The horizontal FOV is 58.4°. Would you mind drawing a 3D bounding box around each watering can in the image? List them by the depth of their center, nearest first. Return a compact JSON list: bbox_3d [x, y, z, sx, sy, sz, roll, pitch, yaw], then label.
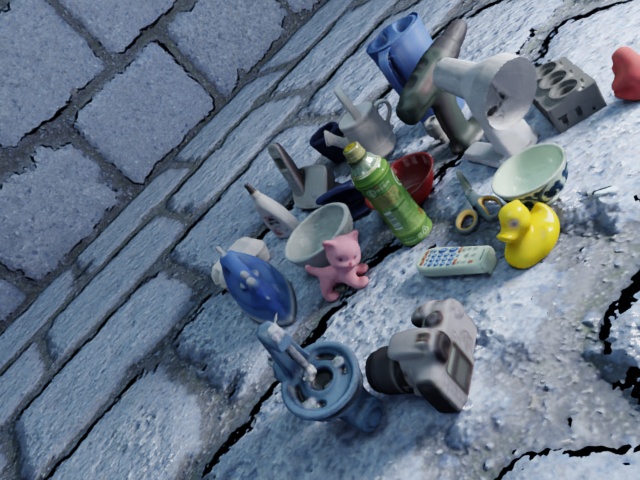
[{"bbox_3d":[0.089,-0.284,1.384,0.173,0.194,0.100,-47,27,-9],"label":"watering can"}]

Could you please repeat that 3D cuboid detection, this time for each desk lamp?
[{"bbox_3d":[0.296,-0.231,1.008,0.118,0.214,0.202,-45,27,-6],"label":"desk lamp"}]

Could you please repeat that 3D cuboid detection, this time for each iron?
[{"bbox_3d":[-0.143,0.087,1.205,0.119,0.142,0.257,-46,27,-8],"label":"iron"}]

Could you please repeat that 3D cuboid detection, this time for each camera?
[{"bbox_3d":[0.130,0.155,0.787,0.136,0.101,0.143,-18,35,39],"label":"camera"}]

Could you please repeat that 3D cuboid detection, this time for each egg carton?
[{"bbox_3d":[-0.195,0.059,1.396,0.150,0.069,0.107,-51,28,-17],"label":"egg carton"}]

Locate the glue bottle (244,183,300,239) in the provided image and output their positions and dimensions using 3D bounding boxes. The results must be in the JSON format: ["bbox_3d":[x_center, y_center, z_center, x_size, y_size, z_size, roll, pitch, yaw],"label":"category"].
[{"bbox_3d":[-0.124,-0.074,1.381,0.078,0.173,0.037,-14,38,43],"label":"glue bottle"}]

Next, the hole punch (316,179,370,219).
[{"bbox_3d":[0.054,-0.101,1.276,0.108,0.091,0.101,-25,31,30],"label":"hole punch"}]

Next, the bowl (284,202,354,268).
[{"bbox_3d":[0.011,0.004,1.197,0.167,0.075,0.167,-32,29,20],"label":"bowl"}]

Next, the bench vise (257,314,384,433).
[{"bbox_3d":[-0.037,0.191,0.824,0.206,0.220,0.121,-14,38,43],"label":"bench vise"}]

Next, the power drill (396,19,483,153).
[{"bbox_3d":[0.261,-0.292,1.151,0.230,0.209,0.075,-49,28,-13],"label":"power drill"}]

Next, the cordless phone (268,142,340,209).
[{"bbox_3d":[-0.046,-0.164,1.397,0.147,0.185,0.094,-1,48,52],"label":"cordless phone"}]

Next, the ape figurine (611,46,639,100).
[{"bbox_3d":[0.505,-0.277,0.933,0.078,0.092,0.076,-37,27,9],"label":"ape figurine"}]

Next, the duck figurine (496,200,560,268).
[{"bbox_3d":[0.298,-0.022,0.841,0.105,0.086,0.077,-50,28,-15],"label":"duck figurine"}]

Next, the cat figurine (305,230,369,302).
[{"bbox_3d":[0.032,0.041,1.067,0.127,0.118,0.067,-29,30,24],"label":"cat figurine"}]

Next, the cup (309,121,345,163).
[{"bbox_3d":[0.044,-0.257,1.514,0.117,0.095,0.092,-23,32,33],"label":"cup"}]
